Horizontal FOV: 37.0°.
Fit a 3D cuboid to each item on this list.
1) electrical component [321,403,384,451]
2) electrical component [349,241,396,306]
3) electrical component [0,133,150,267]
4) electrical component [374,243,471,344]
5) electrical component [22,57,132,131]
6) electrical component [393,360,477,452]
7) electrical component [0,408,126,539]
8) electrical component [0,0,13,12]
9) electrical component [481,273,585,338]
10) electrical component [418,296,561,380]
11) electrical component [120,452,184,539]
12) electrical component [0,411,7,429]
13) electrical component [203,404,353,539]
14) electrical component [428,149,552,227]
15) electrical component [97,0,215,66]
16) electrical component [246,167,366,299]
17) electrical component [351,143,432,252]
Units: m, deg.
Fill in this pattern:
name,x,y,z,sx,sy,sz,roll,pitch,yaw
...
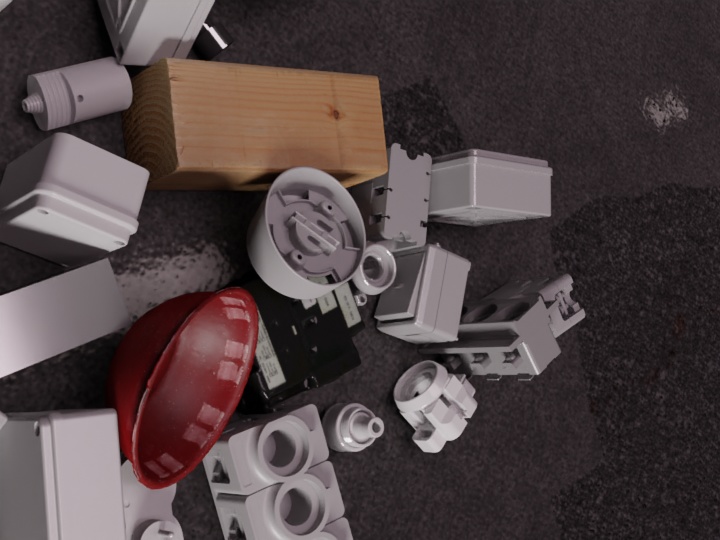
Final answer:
name,x,y,z,sx,sy,sz,roll,pitch,yaw
electrical component,-0.004,0.139,0.952,0.043,0.062,0.043,6,80,-37
electrical component,0.000,0.000,0.980,0.048,0.055,0.066,-27,100,-37
electrical component,-0.215,-0.048,0.787,0.078,0.113,0.057,24,66,-32
electrical component,0.058,0.016,1.018,0.061,0.062,0.096,22,70,-33
electrical component,-0.224,-0.136,0.836,0.081,0.043,0.043,-24,98,-37
electrical component,0.069,0.123,1.014,0.057,0.058,0.078,50,58,-24
electrical component,-0.214,0.153,0.760,0.056,0.109,0.108,-2,85,-37
electrical component,-0.299,-0.207,0.778,0.096,0.061,0.061,-37,106,-35
electrical component,0.169,0.041,1.081,0.056,0.089,0.050,-29,101,-36
electrical component,0.126,0.066,1.025,0.079,0.121,0.063,-38,109,-35
electrical component,-0.158,0.208,0.817,0.052,0.074,0.138,-5,86,-38
electrical component,-0.298,0.114,0.741,0.066,0.047,0.076,44,59,-24
electrical component,-0.065,0.196,0.898,0.089,0.062,0.150,-18,94,-38
electrical component,0.112,-0.077,1.043,0.109,0.109,0.056,4,84,-37
electrical component,-0.161,-0.232,0.837,0.056,0.108,0.108,-5,61,-35
electrical component,-0.043,-0.028,0.879,0.099,0.064,0.099,13,61,-24
electrical component,0.028,-0.066,1.010,0.050,0.056,0.089,14,75,-35
